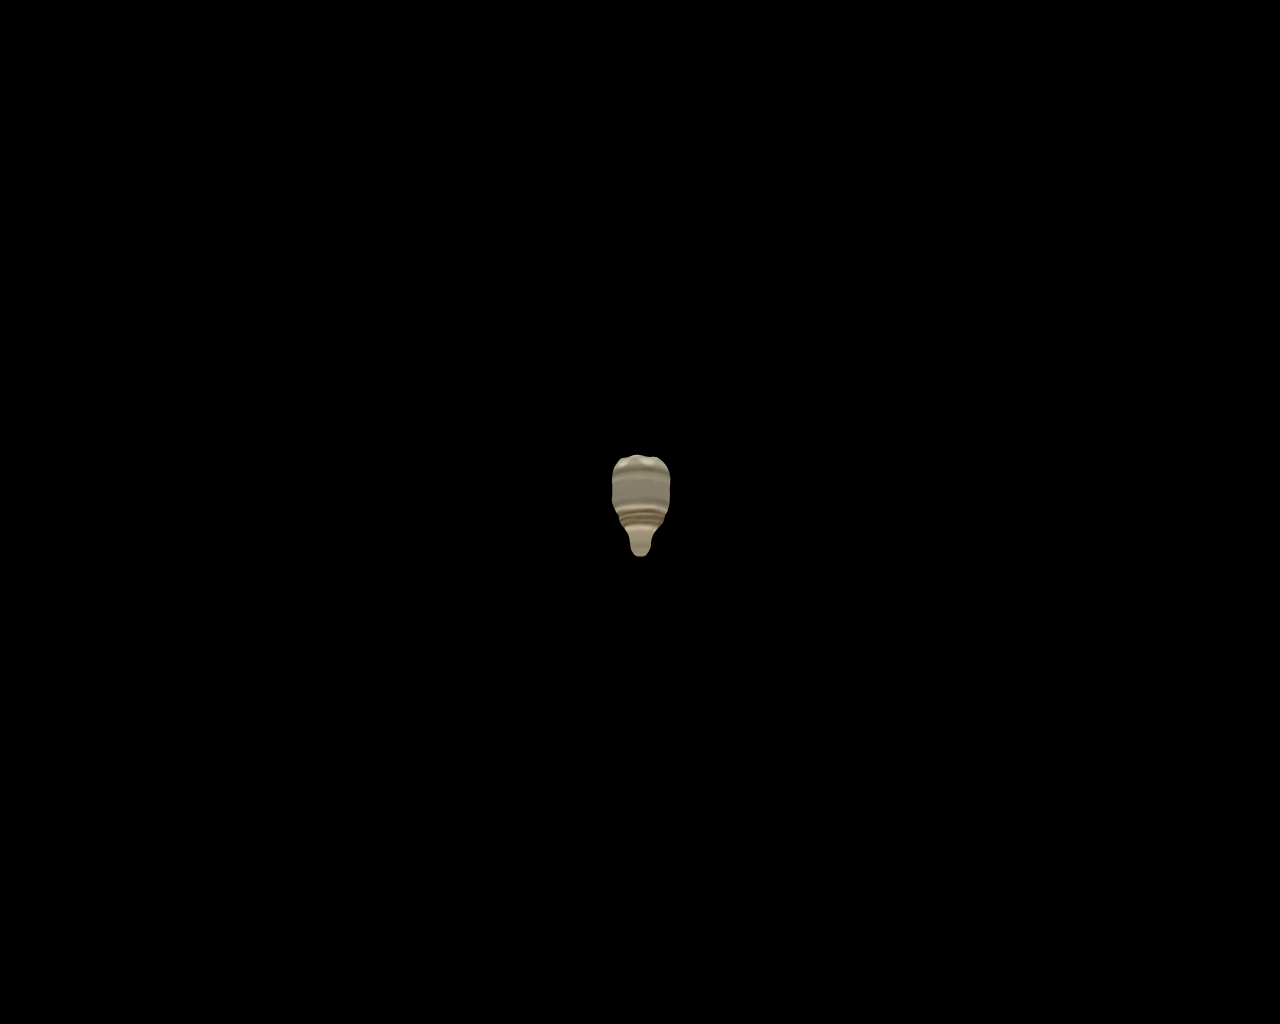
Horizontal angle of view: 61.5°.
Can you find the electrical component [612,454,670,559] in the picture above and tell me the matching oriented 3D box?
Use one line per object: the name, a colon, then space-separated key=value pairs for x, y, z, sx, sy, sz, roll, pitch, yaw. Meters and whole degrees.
electrical component: x=0.001 y=-0.003 z=0.650 sx=0.035 sy=0.061 sz=0.035 roll=0 pitch=-14 yaw=0
